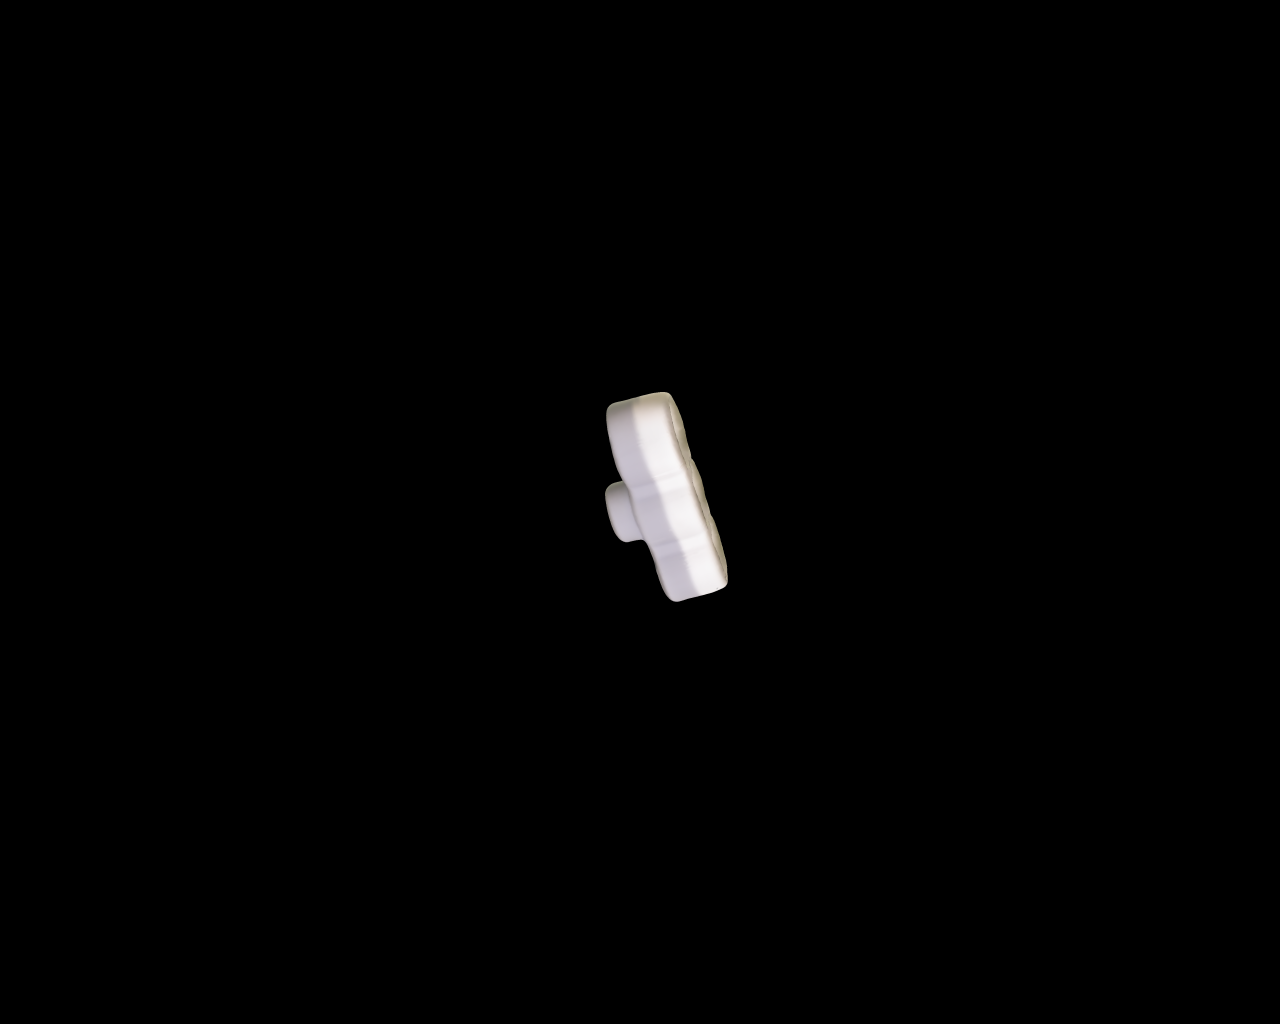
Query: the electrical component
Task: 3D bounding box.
[{"bbox_3d":[0.001,-0.003,0.650,0.074,0.138,0.052,-15,32,9],"label":"electrical component"}]
